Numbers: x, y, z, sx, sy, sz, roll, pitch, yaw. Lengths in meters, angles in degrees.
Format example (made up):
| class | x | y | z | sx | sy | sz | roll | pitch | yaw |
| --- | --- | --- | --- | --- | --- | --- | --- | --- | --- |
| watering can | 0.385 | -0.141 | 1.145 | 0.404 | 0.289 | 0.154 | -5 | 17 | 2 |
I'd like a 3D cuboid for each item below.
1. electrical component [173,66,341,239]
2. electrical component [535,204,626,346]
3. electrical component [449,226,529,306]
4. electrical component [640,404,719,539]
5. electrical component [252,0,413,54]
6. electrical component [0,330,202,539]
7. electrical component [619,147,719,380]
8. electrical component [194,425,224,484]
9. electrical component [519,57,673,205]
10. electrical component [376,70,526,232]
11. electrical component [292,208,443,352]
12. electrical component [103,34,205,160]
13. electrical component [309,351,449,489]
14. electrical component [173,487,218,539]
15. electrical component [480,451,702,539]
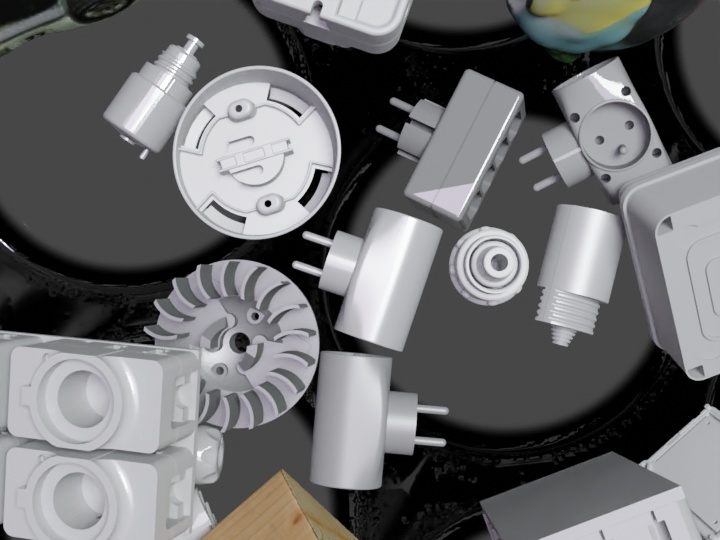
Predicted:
| class | x | y | z | sx | sy | sz | roll | pitch | yaw |
| --- | --- | --- | --- | --- | --- | --- | --- | --- | --- |
| electrical component | -0.060 | -0.066 | 0.635 | 0.099 | 0.064 | 0.099 | 0 | 88 | 0 |
| electrical component | 0.129 | 0.005 | 0.641 | 0.043 | 0.043 | 0.081 | 14 | 88 | 1 |
| electrical component | 0.078 | -0.003 | 0.633 | 0.048 | 0.062 | 0.048 | 0 | 88 | 0 |
| electrical component | 0.211 | 0.129 | 0.619 | 0.062 | 0.096 | 0.061 | -41 | 116 | -1 |
| electrical component | -0.017 | -0.169 | 0.641 | 0.095 | 0.059 | 0.053 | 19 | 88 | 1 |
| electrical component | -0.190 | 0.092 | 0.606 | 0.186 | 0.060 | 0.105 | 4 | 93 | 14 |
| electrical component | 0.200 | -0.005 | 0.613 | 0.078 | 0.057 | 0.113 | -21 | 117 | 0 |
| electrical component | -0.114 | 0.109 | 0.644 | 0.061 | 0.035 | 0.035 | 3 | 88 | 3 |
| electrical component | 0.135 | -0.074 | 0.642 | 0.079 | 0.044 | 0.077 | -27 | 98 | 15 |
| electrical component | 0.047 | -0.078 | 0.645 | 0.076 | 0.047 | 0.083 | 27 | 89 | 12 |
| electrical component | 0.000 | 0.000 | 0.642 | 0.079 | 0.043 | 0.077 | 19 | 88 | 1 |
| electrical component | -0.121 | -0.107 | 0.649 | 0.040 | 0.040 | 0.078 | 34 | 88 | 2 |
| electrical component | 0.012 | 0.090 | 0.638 | 0.079 | 0.044 | 0.077 | 5 | 88 | 1 |
| electrical component | -0.110 | 0.156 | 0.640 | 0.046 | 0.040 | 0.040 | -28 | 88 | -6 |
| electrical component | 0.124 | 0.151 | 0.582 | 0.089 | 0.150 | 0.061 | -21 | 87 | 0 |
